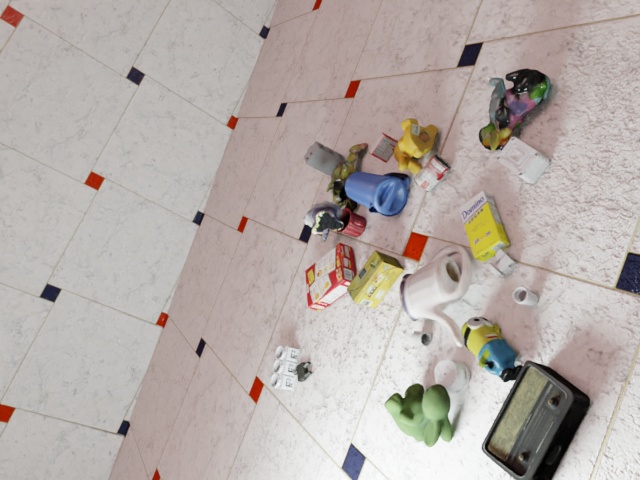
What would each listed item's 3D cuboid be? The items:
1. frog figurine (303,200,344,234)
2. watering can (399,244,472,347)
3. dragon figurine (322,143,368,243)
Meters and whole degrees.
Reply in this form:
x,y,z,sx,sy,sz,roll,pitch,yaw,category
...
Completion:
x,y,z,sx,sy,sz,roll,pitch,yaw,category
0.006,-0.093,1.857,0.137,0.121,0.162,-30,26,0,frog figurine
0.308,0.156,1.377,0.221,0.103,0.356,-34,26,40,watering can
0.078,-0.201,2.014,0.408,0.121,0.245,-61,15,8,dragon figurine
